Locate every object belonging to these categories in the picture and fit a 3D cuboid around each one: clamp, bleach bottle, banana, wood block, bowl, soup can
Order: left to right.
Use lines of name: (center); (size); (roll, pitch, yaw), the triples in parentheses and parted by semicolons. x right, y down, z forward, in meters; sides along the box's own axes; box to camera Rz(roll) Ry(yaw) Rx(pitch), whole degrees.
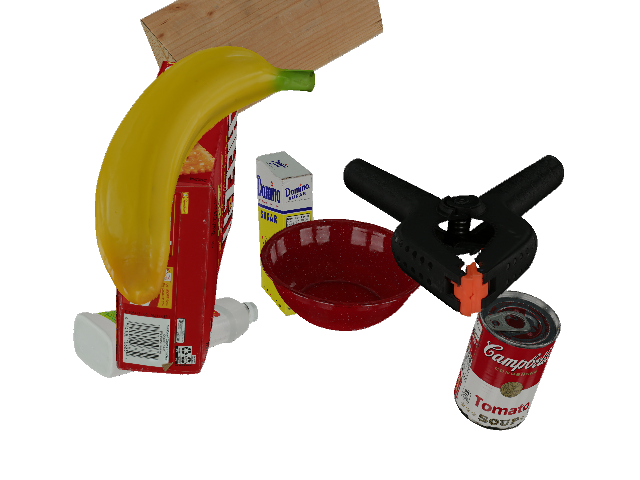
bleach bottle: (-0.196, 0.117, 1.432); (0.250, 0.068, 0.103); (-11, 26, -40)
banana: (-0.069, -0.048, 0.534); (0.070, 0.037, 0.197); (17, 46, 15)
wood block: (-0.053, -0.206, 1.026); (0.206, 0.091, 0.090); (-31, 52, -11)
bowl: (0.021, 0.040, 1.041); (0.162, 0.055, 0.162); (3, 30, -2)
clamp: (0.086, -0.013, 0.733); (0.164, 0.036, 0.209); (1, 27, 10)
soup can: (0.156, 0.102, 0.905); (0.068, 0.102, 0.068); (7, 37, -5)

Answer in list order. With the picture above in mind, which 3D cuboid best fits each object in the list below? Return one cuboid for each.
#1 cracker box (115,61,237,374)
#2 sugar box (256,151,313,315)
cracker box: (-0.107, -0.024, 0.834); (0.072, 0.164, 0.213); (6, 30, -2)
sugar box: (-0.042, -0.009, 1.279); (0.048, 0.176, 0.093); (-13, 25, -19)
